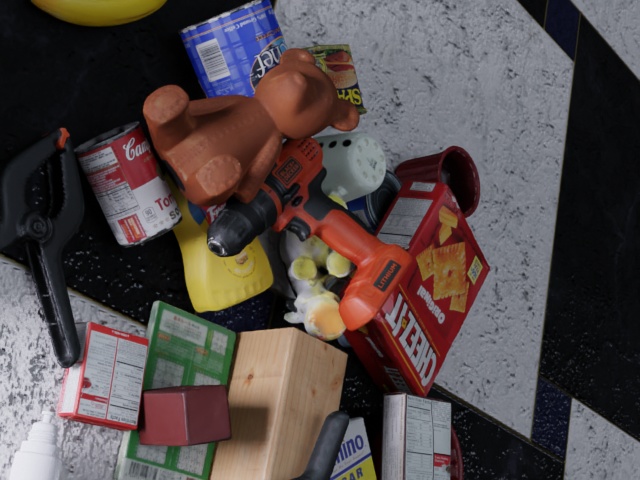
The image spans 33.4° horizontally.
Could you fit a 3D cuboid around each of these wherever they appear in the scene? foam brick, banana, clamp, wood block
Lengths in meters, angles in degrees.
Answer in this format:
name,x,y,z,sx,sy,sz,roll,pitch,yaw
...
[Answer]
name,x,y,z,sx,sy,sz,roll,pitch,yaw
foam brick,-0.128,0.163,0.996,0.052,0.078,0.051,0,84,-46
banana,-0.200,-0.245,1.051,0.069,0.037,0.197,53,44,-5
clamp,-0.263,-0.007,0.927,0.164,0.036,0.210,25,63,-44
clamp,0.000,0.263,1.034,0.171,0.039,0.120,-45,110,-36
wood block,-0.048,0.203,1.092,0.090,0.091,0.206,31,61,-41

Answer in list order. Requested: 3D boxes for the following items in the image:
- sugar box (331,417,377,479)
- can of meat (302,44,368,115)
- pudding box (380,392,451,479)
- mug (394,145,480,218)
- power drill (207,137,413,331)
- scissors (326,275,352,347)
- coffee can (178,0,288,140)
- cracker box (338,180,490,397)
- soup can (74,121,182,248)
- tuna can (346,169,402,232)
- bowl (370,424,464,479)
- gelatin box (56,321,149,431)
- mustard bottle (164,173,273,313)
name,x,y,z,sx,sy,sz,roll,pitch,yaw
sugar box,0.021,0.289,1.163,0.093,0.048,0.176,-9,85,-37
can of meat,0.002,-0.182,1.251,0.101,0.058,0.084,-14,90,-50
pudding box,0.110,0.235,1.220,0.089,0.039,0.113,19,66,-44
mug,0.152,-0.078,1.379,0.093,0.082,0.117,50,50,-30
power drill,-0.007,0.001,1.075,0.187,0.057,0.184,45,51,-7
scissors,0.067,0.067,1.305,0.201,0.016,0.096,-18,98,-49
coffee can,-0.076,-0.172,1.123,0.102,0.103,0.140,-35,109,-46
cracker box,0.116,0.059,1.287,0.213,0.072,0.164,-59,135,-30
soup can,-0.180,-0.052,1.007,0.068,0.069,0.102,-39,112,-45
tuna can,0.070,-0.045,1.318,0.085,0.034,0.086,12,74,-47
bowl,0.105,0.276,1.277,0.161,0.055,0.162,12,74,-47
gelatin box,-0.199,0.126,0.981,0.073,0.030,0.089,24,65,-45
mustard bottle,-0.113,-0.029,1.088,0.096,0.058,0.191,-24,100,-45
